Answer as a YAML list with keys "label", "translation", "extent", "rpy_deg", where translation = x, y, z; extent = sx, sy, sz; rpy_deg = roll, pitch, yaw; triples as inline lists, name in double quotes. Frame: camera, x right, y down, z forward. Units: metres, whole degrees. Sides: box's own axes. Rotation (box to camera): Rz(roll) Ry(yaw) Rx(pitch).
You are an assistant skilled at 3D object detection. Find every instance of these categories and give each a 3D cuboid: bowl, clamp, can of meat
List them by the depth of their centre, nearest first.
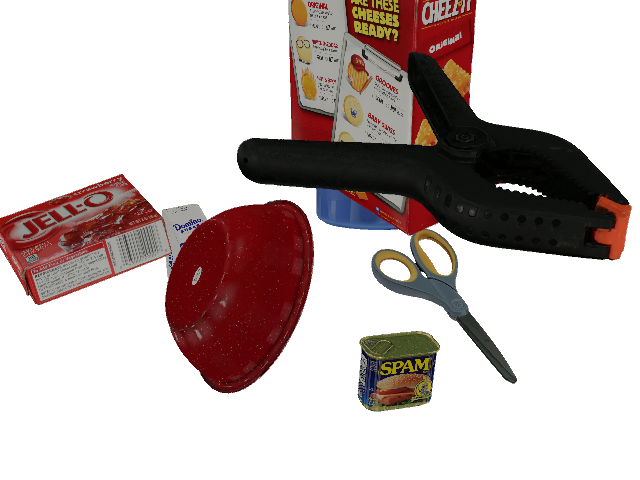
- label: "clamp"
  translation: [0.068, -0.039, 0.588]
  extent: [0.164, 0.036, 0.210]
  rpy_deg: [-28, 44, -30]
- label: "bowl"
  translation: [-0.075, 0.035, 0.833]
  extent: [0.055, 0.162, 0.162]
  rpy_deg: [23, -12, -31]
- label: "can of meat"
  translation: [0.100, 0.172, 1.398]
  extent: [0.102, 0.084, 0.057]
  rpy_deg: [-4, 25, -18]

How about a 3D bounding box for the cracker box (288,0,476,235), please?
- label: "cracker box"
  translation: [0.048, -0.136, 0.886]
  extent: [0.072, 0.214, 0.164]
  rpy_deg: [-22, 39, -31]

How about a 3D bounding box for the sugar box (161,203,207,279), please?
- label: "sugar box"
  translation: [-0.108, 0.049, 1.043]
  extent: [0.048, 0.093, 0.176]
  rpy_deg: [-12, 40, -17]

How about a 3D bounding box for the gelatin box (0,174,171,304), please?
- label: "gelatin box"
  translation: [-0.146, -0.003, 0.649]
  extent: [0.089, 0.030, 0.073]
  rpy_deg: [-22, 33, -20]

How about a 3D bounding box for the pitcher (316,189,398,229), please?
- label: "pitcher"
  translation: [0.066, -0.137, 1.147]
  extent: [0.149, 0.243, 0.144]
  rpy_deg: [7, 9, 24]

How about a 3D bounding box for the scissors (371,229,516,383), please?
- label: "scissors"
  translation: [0.110, 0.063, 1.022]
  extent: [0.096, 0.016, 0.202]
  rpy_deg: [-7, 45, -9]
